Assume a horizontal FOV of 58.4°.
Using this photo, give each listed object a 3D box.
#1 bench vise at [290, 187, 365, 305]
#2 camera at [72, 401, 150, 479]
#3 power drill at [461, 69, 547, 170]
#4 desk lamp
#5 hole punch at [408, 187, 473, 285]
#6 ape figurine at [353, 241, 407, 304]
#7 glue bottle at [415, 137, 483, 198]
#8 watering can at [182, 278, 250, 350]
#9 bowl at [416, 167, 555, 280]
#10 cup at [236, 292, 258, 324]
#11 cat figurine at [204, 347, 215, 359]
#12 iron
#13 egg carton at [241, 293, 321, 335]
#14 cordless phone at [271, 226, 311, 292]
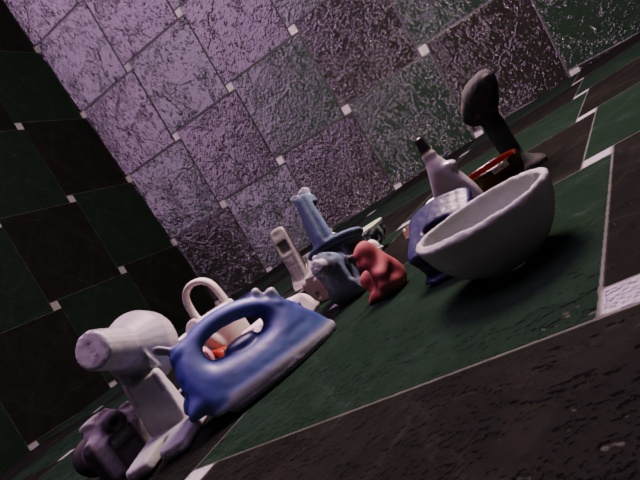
[{"bbox_3d":[0.020,-0.003,1.072,0.121,0.220,0.207,-34,3,3],"label":"bench vise"},{"bbox_3d":[-0.343,0.328,0.947,0.136,0.101,0.143,-32,4,34],"label":"camera"},{"bbox_3d":[0.348,-0.225,1.118,0.075,0.208,0.229,-34,3,4],"label":"power drill"},{"bbox_3d":[-0.270,0.214,0.870,0.118,0.213,0.203,-34,3,3],"label":"desk lamp"},{"bbox_3d":[0.170,-0.008,0.767,0.108,0.091,0.101,-32,4,32],"label":"hole punch"},{"bbox_3d":[0.084,0.043,0.880,0.076,0.092,0.078,-35,3,-1],"label":"ape figurine"},{"bbox_3d":[0.209,-0.096,0.940,0.078,0.173,0.037,-33,4,28],"label":"glue bottle"},{"bbox_3d":[-0.218,0.167,1.205,0.101,0.194,0.173,-35,3,-1],"label":"watering can"},{"bbox_3d":[0.194,-0.005,0.635,0.167,0.075,0.167,-34,3,3],"label":"bowl"},{"bbox_3d":[-0.181,0.192,1.368,0.091,0.095,0.118,-31,5,42],"label":"cup"},{"bbox_3d":[-0.206,0.221,0.980,0.067,0.118,0.127,-36,4,-17],"label":"cat figurine"},{"bbox_3d":[-0.111,0.149,0.852,0.259,0.141,0.118,-36,4,-22],"label":"iron"},{"bbox_3d":[-0.067,0.154,0.987,0.151,0.069,0.107,-37,4,-41],"label":"egg carton"},{"bbox_3d":[-0.039,0.033,1.445,0.147,0.185,0.094,-33,4,28],"label":"cordless phone"}]
